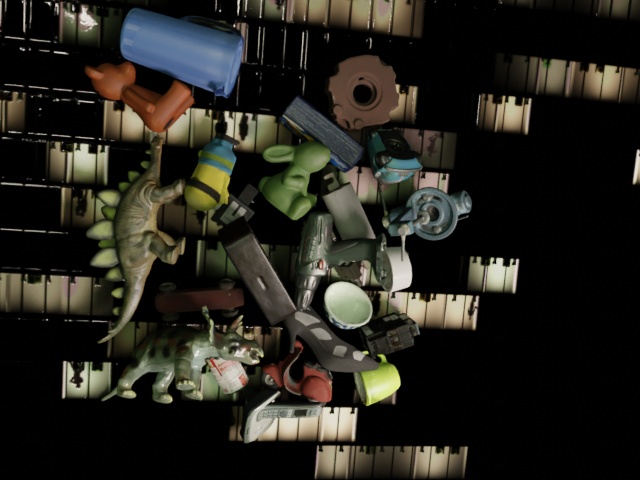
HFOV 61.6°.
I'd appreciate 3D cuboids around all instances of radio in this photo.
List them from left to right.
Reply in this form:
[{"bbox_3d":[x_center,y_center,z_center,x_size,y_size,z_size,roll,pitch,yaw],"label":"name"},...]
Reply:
[{"bbox_3d":[-0.139,0.065,1.191,0.073,0.131,0.229,-28,116,-5],"label":"radio"}]

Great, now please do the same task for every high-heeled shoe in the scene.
[{"bbox_3d":[0.026,0.223,1.275,0.249,0.086,0.145,17,54,-13],"label":"high-heeled shoe"}]

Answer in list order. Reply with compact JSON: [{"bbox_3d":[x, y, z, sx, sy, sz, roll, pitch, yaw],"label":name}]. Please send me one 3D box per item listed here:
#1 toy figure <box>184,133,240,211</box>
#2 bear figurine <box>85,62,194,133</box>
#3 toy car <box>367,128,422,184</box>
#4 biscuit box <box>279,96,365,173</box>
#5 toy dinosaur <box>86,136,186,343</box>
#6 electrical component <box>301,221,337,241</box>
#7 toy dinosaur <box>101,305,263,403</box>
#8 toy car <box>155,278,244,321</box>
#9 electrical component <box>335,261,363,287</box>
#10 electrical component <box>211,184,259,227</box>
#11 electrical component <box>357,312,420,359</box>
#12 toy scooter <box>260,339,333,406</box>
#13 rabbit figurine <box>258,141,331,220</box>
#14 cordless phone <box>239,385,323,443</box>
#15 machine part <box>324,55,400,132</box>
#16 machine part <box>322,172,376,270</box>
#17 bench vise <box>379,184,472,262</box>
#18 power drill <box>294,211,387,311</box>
[{"bbox_3d":[-0.242,-0.151,1.196,0.089,0.082,0.180,19,88,-34],"label":"toy figure"},{"bbox_3d":[-0.386,-0.325,1.149,0.196,0.120,0.132,41,86,-5],"label":"bear figurine"},{"bbox_3d":[0.156,-0.183,1.237,0.109,0.162,0.102,-4,136,-23],"label":"toy car"},{"bbox_3d":[0.005,-0.239,1.232,0.202,0.059,0.063,37,78,-10],"label":"biscuit box"},{"bbox_3d":[-0.403,-0.002,1.190,0.199,0.105,0.471,5,86,-1],"label":"toy dinosaur"},{"bbox_3d":[-0.003,-0.005,1.269,0.078,0.045,0.102,-23,99,-3],"label":"electrical component"},{"bbox_3d":[-0.334,0.256,1.200,0.405,0.131,0.192,-10,55,23],"label":"toy dinosaur"},{"bbox_3d":[-0.278,0.136,1.243,0.202,0.053,0.089,-5,103,-4],"label":"toy car"},{"bbox_3d":[0.065,0.073,1.279,0.021,0.063,0.094,-45,114,-32],"label":"electrical component"},{"bbox_3d":[-0.187,-0.073,1.236,0.075,0.048,0.119,41,91,-10],"label":"electrical component"},{"bbox_3d":[0.165,0.222,1.281,0.134,0.115,0.058,-18,101,-3],"label":"electrical component"},{"bbox_3d":[-0.043,0.315,1.284,0.184,0.075,0.135,24,95,-5],"label":"toy scooter"},{"bbox_3d":[-0.051,-0.154,1.213,0.159,0.121,0.170,39,105,11],"label":"rabbit figurine"},{"bbox_3d":[-0.092,0.410,1.260,0.184,0.089,0.146,5,130,-9],"label":"cordless phone"},{"bbox_3d":[0.098,-0.339,1.241,0.179,0.056,0.179,-1,95,-8],"label":"machine part"},{"bbox_3d":[0.072,-0.045,1.259,0.079,0.079,0.243,-26,98,-4],"label":"machine part"},{"bbox_3d":[0.209,-0.052,1.192,0.224,0.240,0.128,0,108,34],"label":"bench vise"},{"bbox_3d":[0.045,0.054,1.203,0.208,0.086,0.231,4,94,21],"label":"power drill"}]
